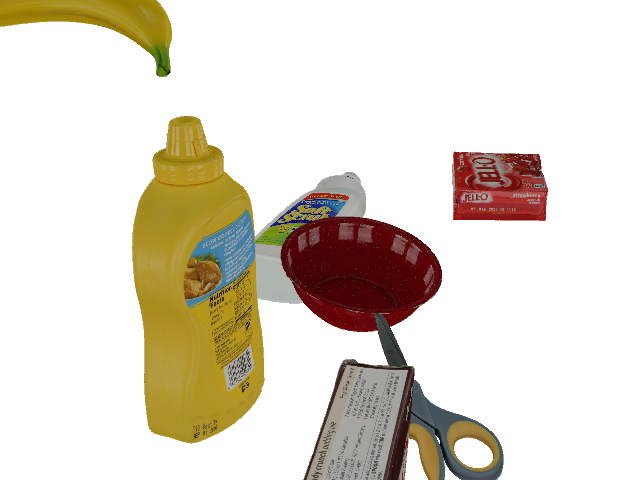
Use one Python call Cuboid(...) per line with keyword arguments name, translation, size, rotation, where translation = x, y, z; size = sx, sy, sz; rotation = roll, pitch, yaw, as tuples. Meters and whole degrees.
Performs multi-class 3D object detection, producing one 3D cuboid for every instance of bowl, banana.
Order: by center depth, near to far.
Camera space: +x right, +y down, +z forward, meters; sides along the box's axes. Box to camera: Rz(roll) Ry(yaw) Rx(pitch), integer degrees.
Cuboid(name="banana", translation=(-0.193, -0.180, 0.835), size=(0.198, 0.069, 0.037), rotation=(15, -38, 18))
Cuboid(name="bowl", translation=(0.037, 0.042, 1.067), size=(0.162, 0.055, 0.162), rotation=(6, 35, -4))

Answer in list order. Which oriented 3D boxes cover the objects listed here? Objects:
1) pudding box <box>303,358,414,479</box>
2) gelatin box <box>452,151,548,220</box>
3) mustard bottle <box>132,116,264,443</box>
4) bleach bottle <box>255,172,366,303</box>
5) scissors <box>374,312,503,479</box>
Cuboid(name="pudding box", translation=(0.015, 0.117, 0.466), size=(0.039, 0.090, 0.113), rotation=(7, 23, 6))
Cuboid(name="gelatin box", translation=(0.145, -0.046, 0.871), size=(0.073, 0.030, 0.089), rotation=(2, 24, 6))
Cuboid(name="mustard bottle", translation=(-0.074, 0.019, 0.647), size=(0.058, 0.192, 0.096), rotation=(11, 26, 27))
Cuboid(name="bleach bottle", translation=(-0.013, -0.017, 1.340), size=(0.103, 0.068, 0.250), rotation=(9, 34, 20))
Cuboid(name="scissors", translation=(0.090, 0.125, 0.840), size=(0.096, 0.016, 0.201), rotation=(-2, 39, 5))
